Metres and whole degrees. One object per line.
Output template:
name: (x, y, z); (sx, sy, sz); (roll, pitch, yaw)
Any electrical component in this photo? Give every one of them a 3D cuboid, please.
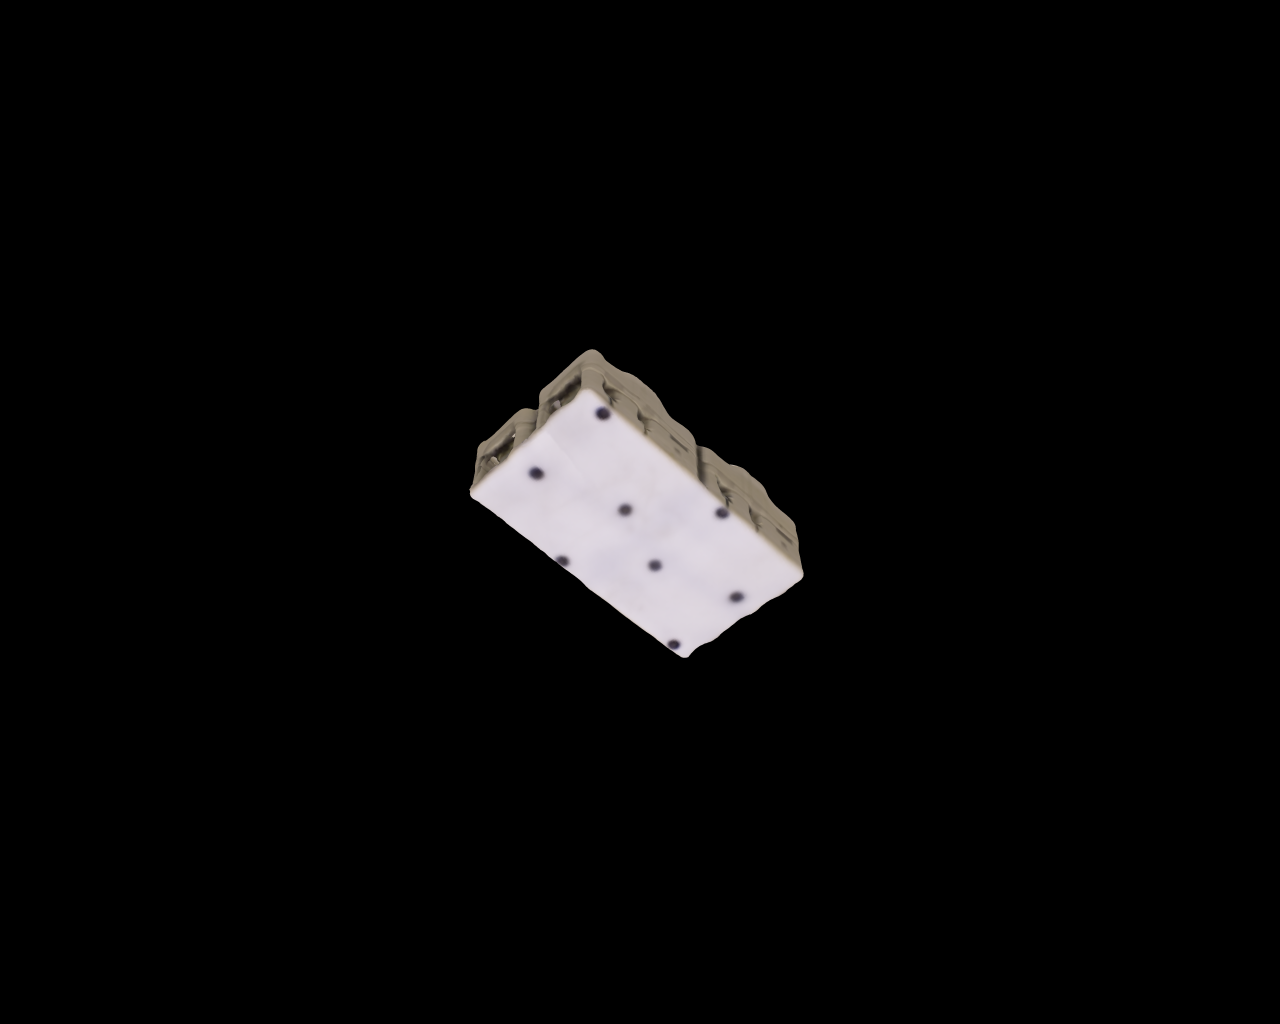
electrical component: (0.001, -0.003, 0.650); (0.105, 0.060, 0.186); (-39, -62, 25)
